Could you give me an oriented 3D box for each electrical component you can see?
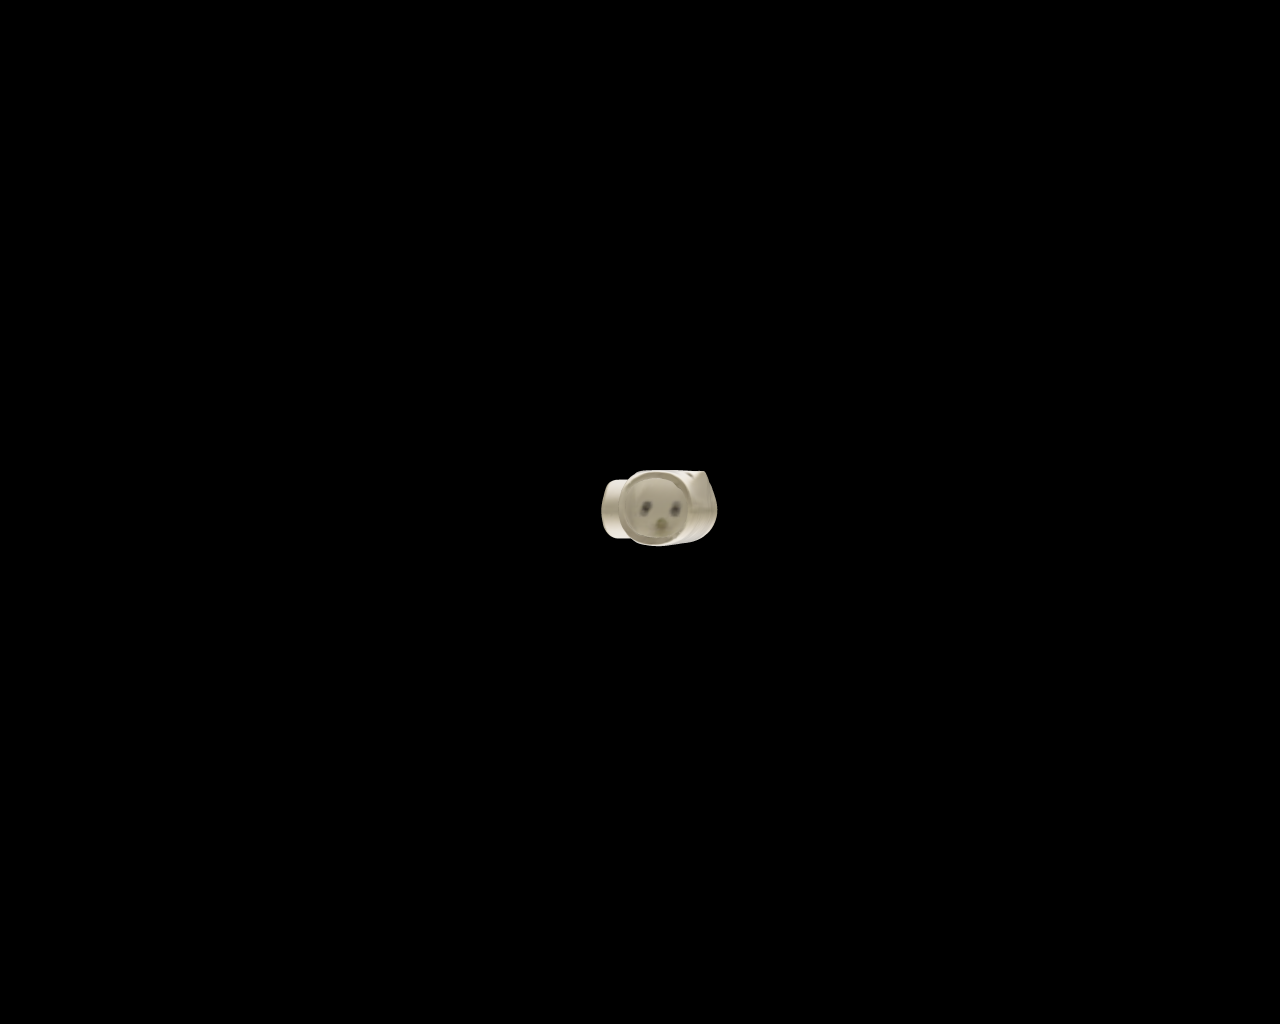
[{"bbox_3d":[0.001,-0.003,0.650,0.079,0.043,0.077,0,0,15],"label":"electrical component"}]
